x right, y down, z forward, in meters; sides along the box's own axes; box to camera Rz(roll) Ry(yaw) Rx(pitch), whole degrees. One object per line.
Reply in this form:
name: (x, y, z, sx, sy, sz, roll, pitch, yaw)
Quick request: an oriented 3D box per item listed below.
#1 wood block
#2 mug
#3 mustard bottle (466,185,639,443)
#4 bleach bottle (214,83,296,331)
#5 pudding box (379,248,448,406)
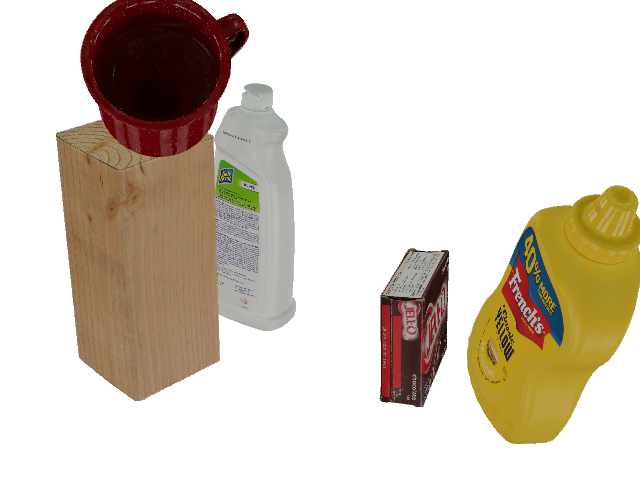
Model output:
wood block: (-0.144, 0.011, 0.858, 0.090, 0.206, 0.090, -24, 37, -38)
mug: (-0.098, -0.111, 0.705, 0.117, 0.093, 0.081, -37, -6, -14)
mustard bottle: (0.142, 0.036, 0.634, 0.058, 0.096, 0.192, 1, -38, -13)
bleach bottle: (-0.067, -0.036, 1.104, 0.103, 0.251, 0.068, 19, 29, 23)
pudding box: (0.075, 0.066, 0.843, 0.039, 0.090, 0.113, 5, 20, 13)
